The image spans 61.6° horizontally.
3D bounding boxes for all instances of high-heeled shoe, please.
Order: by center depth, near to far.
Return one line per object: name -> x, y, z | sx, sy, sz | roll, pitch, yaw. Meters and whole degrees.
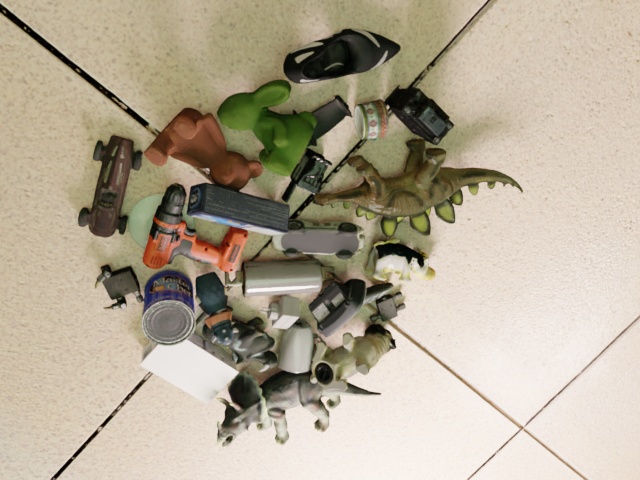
high-heeled shoe -> 0.050, -0.339, 0.995 | 0.249, 0.145, 0.086 | -13, 116, -8

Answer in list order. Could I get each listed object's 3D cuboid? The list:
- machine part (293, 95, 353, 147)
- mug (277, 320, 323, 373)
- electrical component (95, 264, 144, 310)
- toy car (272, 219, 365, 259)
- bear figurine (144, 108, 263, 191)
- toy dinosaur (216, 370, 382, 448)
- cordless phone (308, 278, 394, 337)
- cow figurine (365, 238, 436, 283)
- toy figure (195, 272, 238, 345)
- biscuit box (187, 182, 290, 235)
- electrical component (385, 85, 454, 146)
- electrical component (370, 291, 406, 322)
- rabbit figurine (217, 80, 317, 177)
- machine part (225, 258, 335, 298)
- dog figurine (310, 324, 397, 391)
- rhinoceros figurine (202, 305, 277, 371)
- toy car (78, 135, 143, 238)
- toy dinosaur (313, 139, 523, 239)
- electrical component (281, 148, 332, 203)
machine part -> -0.005, -0.239, 1.082 | 0.139, 0.039, 0.084 | -30, 111, 0
mug -> -0.041, 0.243, 1.250 | 0.109, 0.081, 0.107 | 1, 105, -18
electrical component -> -0.415, 0.097, 1.104 | 0.078, 0.045, 0.102 | -13, 115, -8
toy car -> -0.002, -0.004, 1.159 | 0.202, 0.056, 0.073 | 2, 120, -7
bear figurine -> -0.211, -0.150, 1.016 | 0.120, 0.132, 0.195 | -34, 113, 21
toy dinosaur -> -0.059, 0.364, 1.279 | 0.405, 0.131, 0.191 | -20, 116, -14
cordless phone -> 0.079, 0.143, 1.240 | 0.184, 0.089, 0.146 | -9, 150, -48
cow figurine -> 0.195, 0.045, 1.240 | 0.167, 0.068, 0.098 | 5, 104, -18
toy figure -> -0.216, 0.144, 1.123 | 0.064, 0.058, 0.154 | -20, 84, 11
biscuit box -> -0.157, -0.058, 1.053 | 0.202, 0.059, 0.062 | 14, 75, -39
electrical component -> 0.202, -0.251, 1.080 | 0.115, 0.134, 0.058 | 35, 99, -23
electrical component -> 0.161, 0.163, 1.302 | 0.094, 0.021, 0.063 | -22, 116, -4
rabbit figurine -> -0.101, -0.219, 0.996 | 0.170, 0.121, 0.159 | 29, 109, -17
machine part -> -0.084, 0.082, 1.171 | 0.243, 0.079, 0.079 | -3, 112, -15
dog figurine -> 0.079, 0.275, 1.269 | 0.172, 0.190, 0.121 | -22, 80, 26
rhinoceros figurine -> -0.172, 0.229, 1.210 | 0.190, 0.073, 0.112 | 34, 98, -24
toy car -> -0.400, -0.097, 1.026 | 0.089, 0.053, 0.202 | 15, 108, -17
toy dinosaur -> 0.218, -0.113, 1.164 | 0.472, 0.105, 0.198 | -11, 122, -1
electrical component -> -0.030, -0.124, 1.102 | 0.047, 0.075, 0.119 | 24, 100, -22
